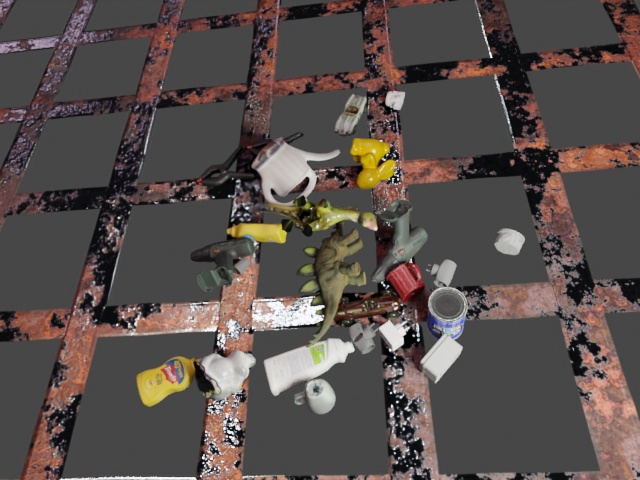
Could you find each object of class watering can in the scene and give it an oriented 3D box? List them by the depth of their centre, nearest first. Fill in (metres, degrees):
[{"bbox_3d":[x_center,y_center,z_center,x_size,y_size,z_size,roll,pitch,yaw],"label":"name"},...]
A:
[{"bbox_3d":[-0.092,-0.265,1.795,0.223,0.103,0.353,46,63,-12],"label":"watering can"}]

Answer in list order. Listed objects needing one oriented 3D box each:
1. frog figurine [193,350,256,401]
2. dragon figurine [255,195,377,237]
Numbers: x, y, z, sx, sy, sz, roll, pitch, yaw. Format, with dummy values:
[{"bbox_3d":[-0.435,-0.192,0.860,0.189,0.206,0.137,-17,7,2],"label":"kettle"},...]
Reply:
[{"bbox_3d":[-0.266,0.370,1.454,0.138,0.120,0.161,27,29,33],"label":"frog figurine"},{"bbox_3d":[0.005,-0.083,1.650,0.412,0.243,0.121,15,102,42],"label":"dragon figurine"}]
